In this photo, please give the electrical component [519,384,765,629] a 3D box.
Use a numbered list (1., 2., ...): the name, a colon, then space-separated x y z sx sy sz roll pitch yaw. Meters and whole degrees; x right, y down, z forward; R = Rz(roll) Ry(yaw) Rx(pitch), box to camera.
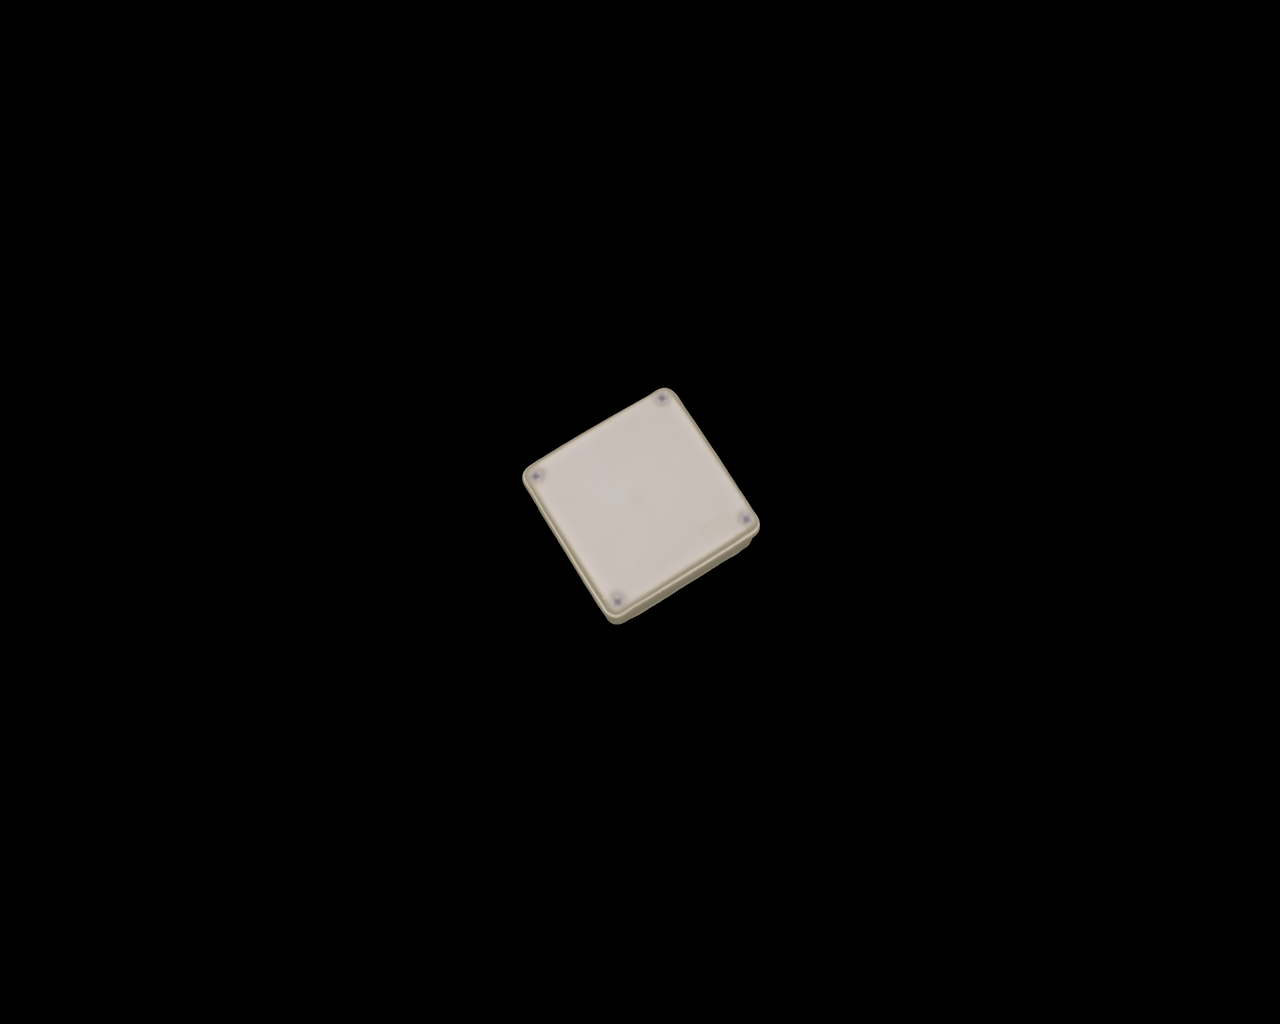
1. electrical component: 0.001 -0.003 0.650 0.109 0.109 0.056 -31 -11 -7
